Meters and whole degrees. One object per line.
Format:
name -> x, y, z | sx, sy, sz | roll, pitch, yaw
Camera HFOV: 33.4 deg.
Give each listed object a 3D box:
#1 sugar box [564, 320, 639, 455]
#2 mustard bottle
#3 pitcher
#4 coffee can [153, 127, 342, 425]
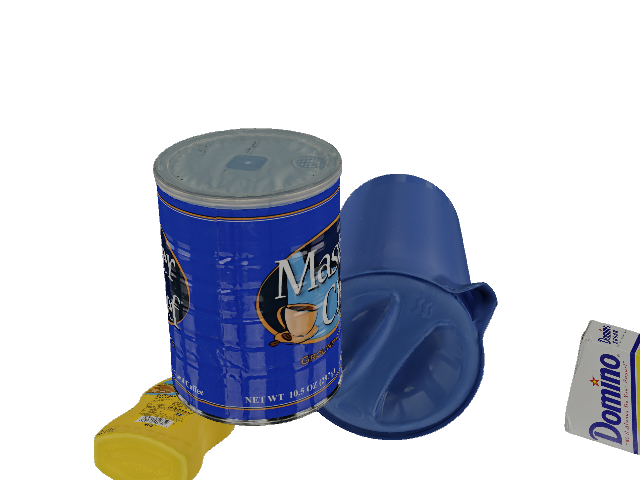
sugar box -> 0.290, 0.134, 0.853 | 0.176, 0.093, 0.048 | 13, 26, 20
mustard bottle -> -0.135, 0.173, 1.039 | 0.096, 0.058, 0.191 | 7, 18, 16
pitcher -> 0.047, 0.041, 0.833 | 0.149, 0.145, 0.242 | 12, 23, 1
coffee can -> -0.039, 0.019, 0.610 | 0.103, 0.140, 0.103 | -1, 26, 0
